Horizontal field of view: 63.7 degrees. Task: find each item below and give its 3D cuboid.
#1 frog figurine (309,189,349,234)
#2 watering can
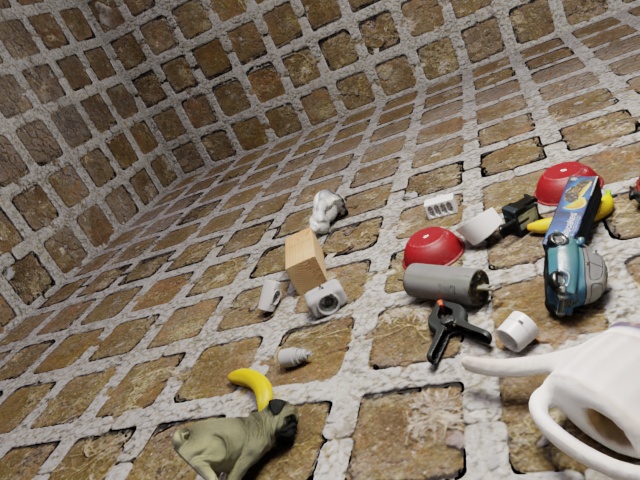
[{"bbox_3d":[0.005,-0.085,1.693,0.161,0.123,0.135,-41,-8,-13],"label":"frog figurine"},{"bbox_3d":[0.373,0.190,0.712,0.226,0.102,0.350,-31,24,-15],"label":"watering can"}]
